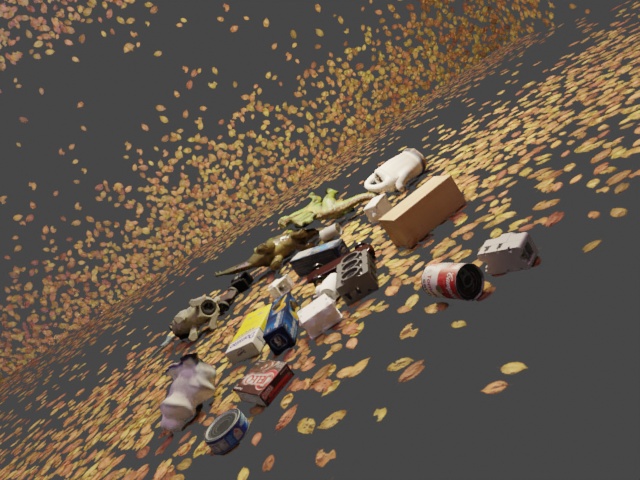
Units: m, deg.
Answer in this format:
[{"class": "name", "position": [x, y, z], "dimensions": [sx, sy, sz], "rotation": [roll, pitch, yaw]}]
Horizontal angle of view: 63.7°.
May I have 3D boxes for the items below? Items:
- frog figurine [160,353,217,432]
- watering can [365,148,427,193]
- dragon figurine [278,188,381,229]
[{"class": "frog figurine", "position": [-0.305, 0.364, 1.199], "dimensions": [0.136, 0.120, 0.163], "rotation": [-21, 53, 17]}, {"class": "watering can", "position": [0.283, -0.231, 1.812], "dimensions": [0.225, 0.103, 0.349], "rotation": [-34, 17, -10]}, {"class": "dragon figurine", "position": [0.006, -0.094, 1.867], "dimensions": [0.408, 0.121, 0.247], "rotation": [-10, 22, 42]}]
